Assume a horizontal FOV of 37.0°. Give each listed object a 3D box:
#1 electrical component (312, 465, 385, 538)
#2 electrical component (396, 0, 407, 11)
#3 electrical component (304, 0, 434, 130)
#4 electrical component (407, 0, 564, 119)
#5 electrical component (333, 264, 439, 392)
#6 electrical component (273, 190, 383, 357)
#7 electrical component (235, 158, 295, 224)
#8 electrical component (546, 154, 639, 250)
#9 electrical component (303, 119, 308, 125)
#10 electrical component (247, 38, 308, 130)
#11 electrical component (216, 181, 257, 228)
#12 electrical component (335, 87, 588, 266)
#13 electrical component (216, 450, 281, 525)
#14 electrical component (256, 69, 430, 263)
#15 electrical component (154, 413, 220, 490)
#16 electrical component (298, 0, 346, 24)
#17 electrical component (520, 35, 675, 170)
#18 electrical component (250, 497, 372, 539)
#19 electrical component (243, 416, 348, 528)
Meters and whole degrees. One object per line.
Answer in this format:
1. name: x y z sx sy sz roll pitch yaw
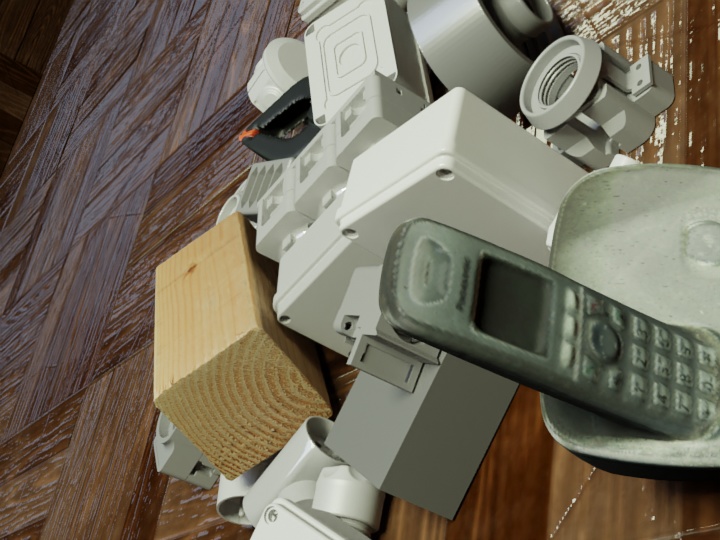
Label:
1. electrical component: -0.009 0.153 0.653 0.043 0.043 0.062 -26 46 52
2. electrical component: 0.036 -0.250 0.956 0.046 0.040 0.040 -42 32 25
3. electrical component: 0.008 -0.148 0.816 0.078 0.057 0.113 -27 50 25
4. electrical component: 0.090 -0.158 0.695 0.060 0.108 0.108 -34 38 36
5. electrical component: 0.019 0.023 0.604 0.064 0.042 0.081 -4 62 64
6. electrical component: 0.000 0.000 0.741 0.113 0.078 0.057 -45 28 33
7. electrical component: -0.048 -0.054 0.884 0.083 0.076 0.047 4 72 63
8. electrical component: 0.129 -0.030 0.569 0.062 0.043 0.043 -62 26 0
9. electrical component: -0.025 -0.153 0.971 0.055 0.045 0.045 -52 28 23
10. electrical component: -0.064 -0.178 1.028 0.051 0.080 0.080 -47 30 41
11. electrical component: -0.095 -0.038 0.973 0.108 0.060 0.108 -43 32 36
12. electrical component: 0.060 -0.039 0.631 0.109 0.109 0.056 -30 39 49
13. electrical component: -0.080 0.142 0.795 0.043 0.043 0.081 -41 33 38
14. electrical component: 0.002 -0.055 0.776 0.150 0.089 0.061 -44 31 34
15. electrical component: -0.130 0.127 0.889 0.089 0.056 0.050 -56 26 14
16. electrical component: -0.001 -0.296 1.047 0.109 0.056 0.108 -23 46 53
17. electrical component: 0.130 -0.098 0.615 0.078 0.057 0.058 -36 36 43
18. electrical component: -0.021 0.196 0.581 0.109 0.056 0.108 23 87 41
19. electrical component: -0.037 0.149 0.706 0.077 0.044 0.079 -52 28 21
